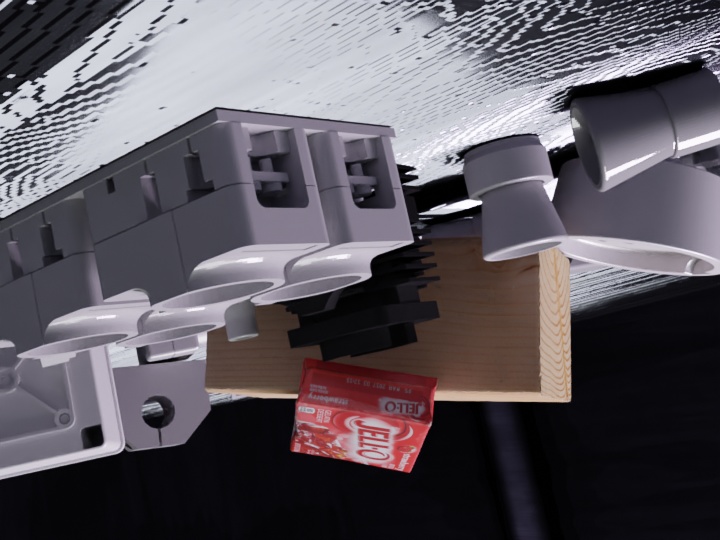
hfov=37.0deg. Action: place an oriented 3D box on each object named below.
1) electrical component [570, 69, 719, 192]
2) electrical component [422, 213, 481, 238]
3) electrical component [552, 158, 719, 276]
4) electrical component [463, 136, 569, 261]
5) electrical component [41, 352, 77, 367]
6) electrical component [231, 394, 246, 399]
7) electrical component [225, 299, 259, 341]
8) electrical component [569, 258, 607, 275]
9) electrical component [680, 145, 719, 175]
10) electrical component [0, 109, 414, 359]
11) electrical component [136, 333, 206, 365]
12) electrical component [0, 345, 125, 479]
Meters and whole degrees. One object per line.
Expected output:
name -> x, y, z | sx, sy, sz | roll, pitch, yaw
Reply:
electrical component -> 0.133, -0.066, 0.486 | 0.065, 0.044, 0.044 | -17, 172, 1
electrical component -> 0.081, -0.020, 0.736 | 0.065, 0.044, 0.044 | -20, 170, 20
electrical component -> 0.165, -0.037, 0.632 | 0.108, 0.060, 0.108 | 10, 174, 1
electrical component -> 0.079, -0.036, 0.553 | 0.045, 0.055, 0.045 | -12, 173, -2
electrical component -> -0.162, 0.023, 0.621 | 0.055, 0.048, 0.066 | -14, 147, -16
electrical component -> -0.072, 0.071, 1.040 | 0.121, 0.078, 0.063 | -11, -158, -12
electrical component -> -0.072, 0.009, 0.613 | 0.043, 0.062, 0.043 | -12, 172, -2
electrical component -> 0.153, -0.018, 0.843 | 0.066, 0.047, 0.077 | -9, 172, -24
electrical component -> 0.240, -0.063, 0.677 | 0.081, 0.042, 0.064 | -5, 173, -40
electrical component -> -0.081, -0.008, 0.483 | 0.186, 0.060, 0.105 | -19, 170, 39
electrical component -> -0.132, 0.043, 0.823 | 0.076, 0.047, 0.083 | -10, 172, -18
electrical component -> -0.212, 0.070, 0.669 | 0.109, 0.108, 0.056 | -12, 170, -3
